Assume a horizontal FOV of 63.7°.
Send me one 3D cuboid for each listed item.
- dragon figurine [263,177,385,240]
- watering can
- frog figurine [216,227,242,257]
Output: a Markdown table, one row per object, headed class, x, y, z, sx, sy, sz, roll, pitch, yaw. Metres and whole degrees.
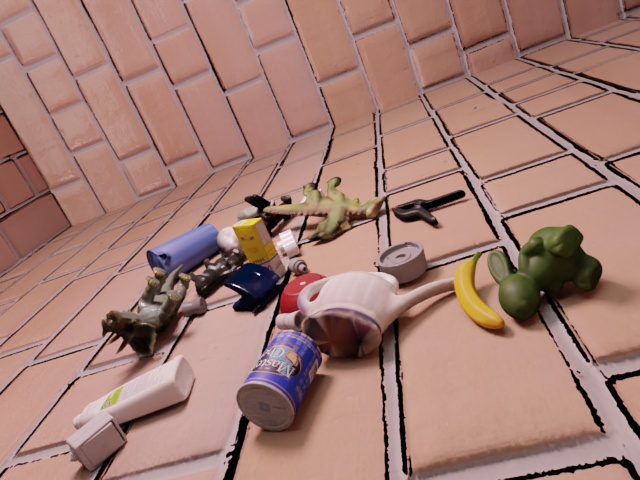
| class | x | y | z | sx | sy | sz | roll | pitch | yaw |
| --- | --- | --- | --- | --- | --- | --- | --- | --- | --- |
| dragon figurine | 0.005 | -0.081 | 1.612 | 0.409 | 0.120 | 0.248 | -15 | 30 | 10 |
| watering can | 0.106 | 0.128 | 1.005 | 0.347 | 0.102 | 0.229 | -3 | 27 | 22 |
| frog figurine | -0.254 | -0.005 | 1.681 | 0.159 | 0.123 | 0.138 | -33 | -1 | 6 |
